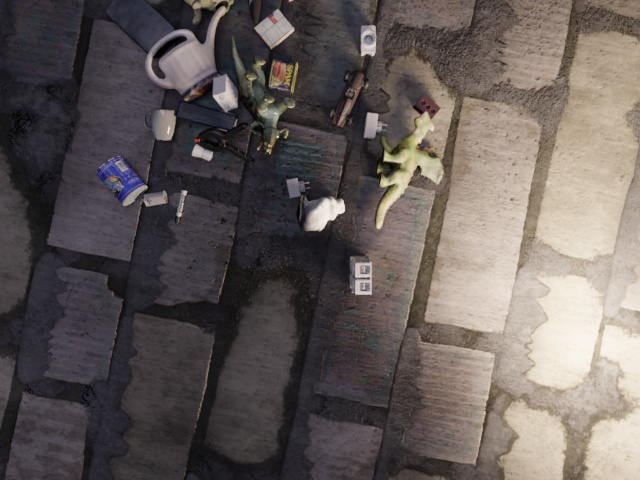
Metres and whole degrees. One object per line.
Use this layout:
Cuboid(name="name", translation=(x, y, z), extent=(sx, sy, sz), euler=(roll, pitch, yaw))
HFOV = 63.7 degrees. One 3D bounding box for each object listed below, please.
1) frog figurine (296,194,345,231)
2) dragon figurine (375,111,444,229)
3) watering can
Cuboid(name="frog figurine", translation=(0.005, -0.089, 1.759), extent=(0.159, 0.125, 0.134), euler=(5, 126, -9))
Cuboid(name="dragon figurine", translation=(0.313, -0.236, 1.766), extent=(0.243, 0.123, 0.407), euler=(2, 101, -8))
Cuboid(name="watering can", translation=(-0.414, -0.615, 1.735), extent=(0.348, 0.105, 0.222), euler=(-35, 102, -2))
